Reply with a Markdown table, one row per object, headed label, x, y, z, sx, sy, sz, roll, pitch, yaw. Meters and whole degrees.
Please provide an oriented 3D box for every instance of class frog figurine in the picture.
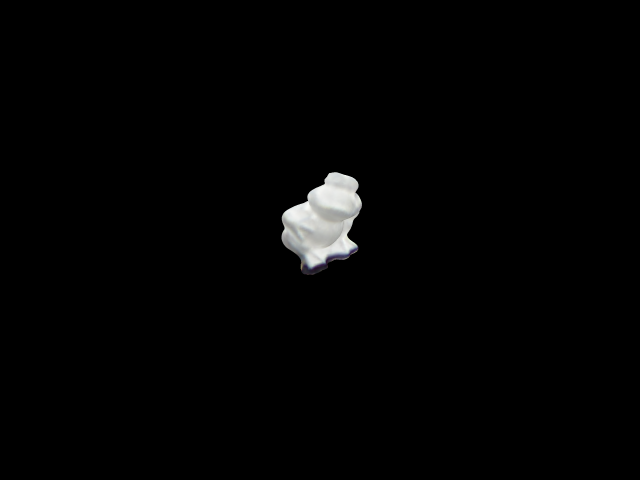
| label | x | y | z | sx | sy | sz | roll | pitch | yaw |
| --- | --- | --- | --- | --- | --- | --- | --- | --- | --- |
| frog figurine | 0.003 | -0.043 | 0.850 | 0.138 | 0.156 | 0.125 | -10 | 31 | -16 |
